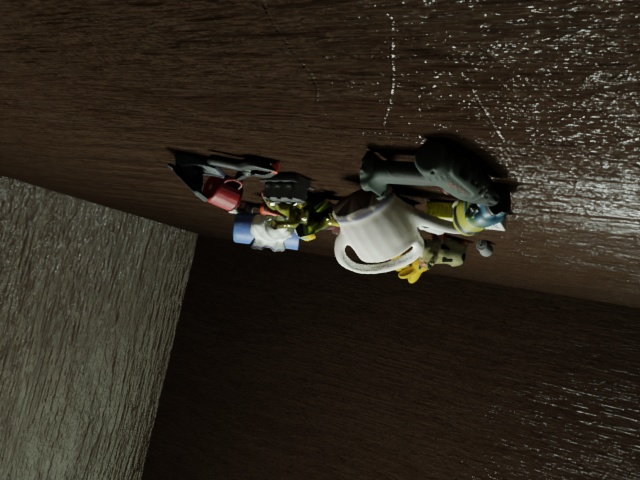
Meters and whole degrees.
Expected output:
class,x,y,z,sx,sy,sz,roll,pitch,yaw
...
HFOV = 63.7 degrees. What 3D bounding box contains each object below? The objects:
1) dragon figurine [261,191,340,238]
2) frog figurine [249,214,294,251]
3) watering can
class,x,y,z,sx,sy,sz,roll,pitch,yaw
dragon figurine,0.005,-0.075,1.493,0.411,0.121,0.244,16,11,14
frog figurine,-0.149,-0.043,1.615,0.137,0.125,0.156,24,-39,1
watering can,0.176,-0.037,1.183,0.345,0.221,0.106,-23,28,22
